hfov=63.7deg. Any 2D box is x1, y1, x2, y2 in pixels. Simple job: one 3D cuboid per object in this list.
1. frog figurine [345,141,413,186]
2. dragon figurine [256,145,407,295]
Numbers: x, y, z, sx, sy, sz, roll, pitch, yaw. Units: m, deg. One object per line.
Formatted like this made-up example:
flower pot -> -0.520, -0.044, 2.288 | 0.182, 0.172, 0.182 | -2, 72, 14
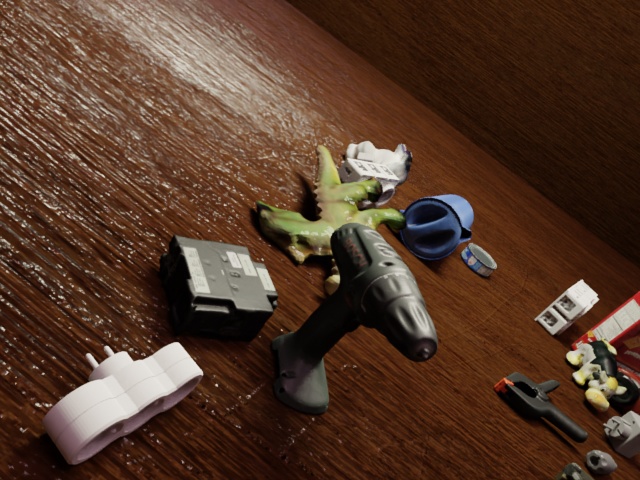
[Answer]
frog figurine -> 0.146, -0.193, 1.323 | 0.159, 0.119, 0.141 | -4, 44, -2
dragon figurine -> 0.003, -0.045, 0.889 | 0.243, 0.120, 0.418 | 1, 42, -38
